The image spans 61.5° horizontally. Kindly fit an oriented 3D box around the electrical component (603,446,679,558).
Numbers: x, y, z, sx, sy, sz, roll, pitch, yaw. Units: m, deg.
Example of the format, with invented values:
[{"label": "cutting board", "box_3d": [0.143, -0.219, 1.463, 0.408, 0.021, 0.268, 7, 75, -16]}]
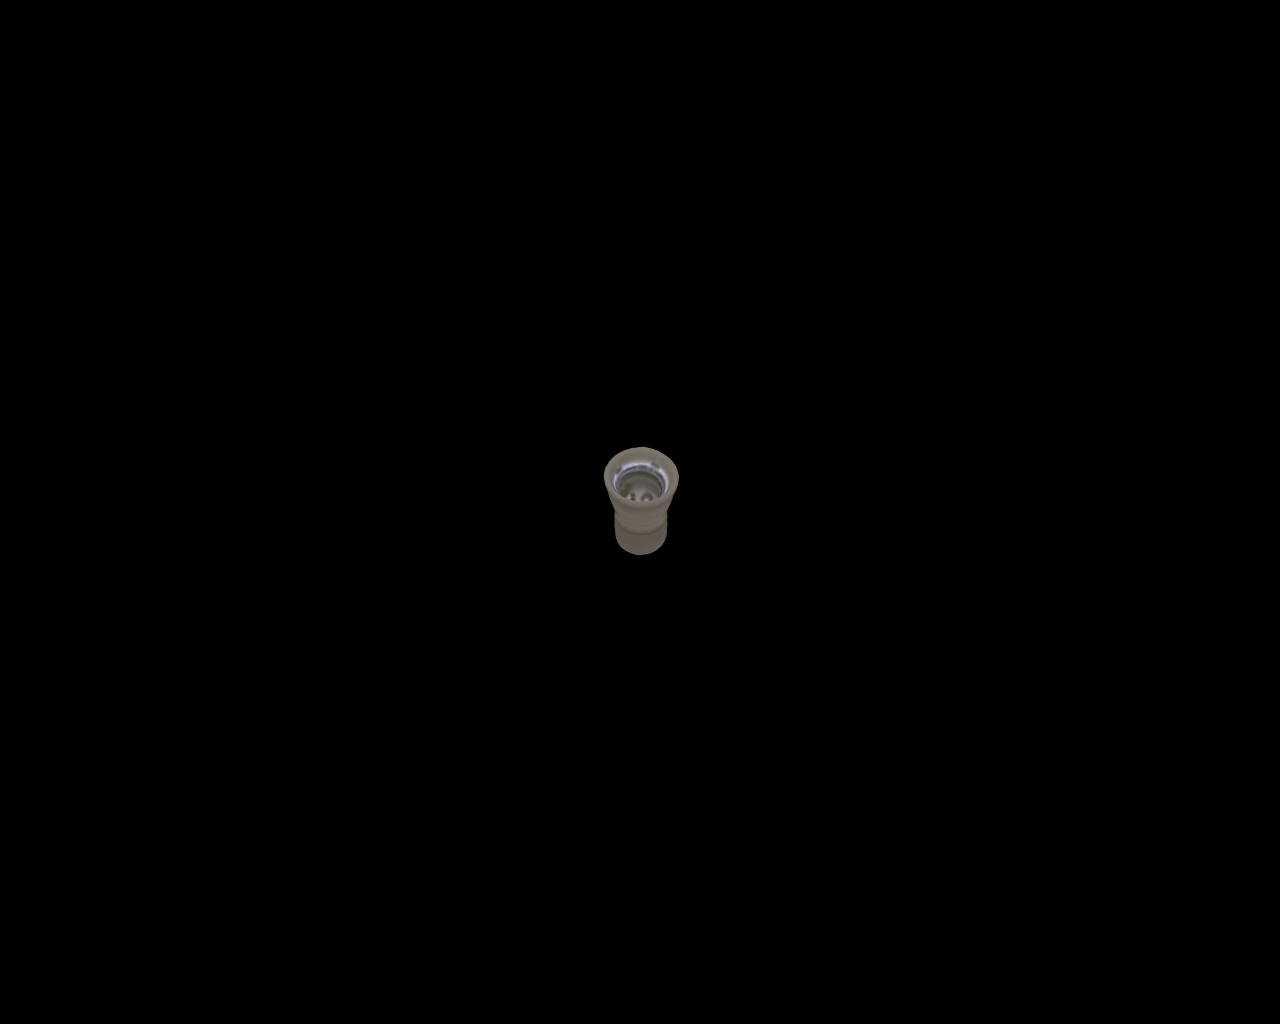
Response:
[{"label": "electrical component", "box_3d": [0.001, -0.003, 0.650, 0.044, 0.044, 0.065, 0, -37, 0]}]
